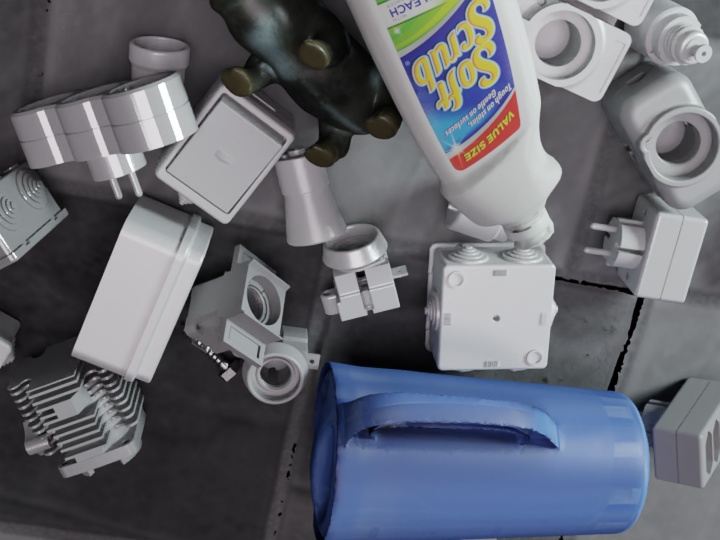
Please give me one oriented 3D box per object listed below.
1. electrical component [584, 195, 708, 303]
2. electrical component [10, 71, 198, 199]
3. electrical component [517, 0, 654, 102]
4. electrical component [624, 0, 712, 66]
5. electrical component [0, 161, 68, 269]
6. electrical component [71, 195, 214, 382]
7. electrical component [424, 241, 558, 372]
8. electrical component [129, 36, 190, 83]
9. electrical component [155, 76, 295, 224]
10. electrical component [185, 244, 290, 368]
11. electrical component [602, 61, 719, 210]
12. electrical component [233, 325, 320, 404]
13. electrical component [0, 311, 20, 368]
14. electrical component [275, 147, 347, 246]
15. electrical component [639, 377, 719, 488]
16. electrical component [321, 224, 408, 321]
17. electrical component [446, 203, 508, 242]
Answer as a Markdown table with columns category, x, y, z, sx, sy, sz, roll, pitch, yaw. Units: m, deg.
| category | x | y | z | sx | sy | sz | roll | pitch | yaw |
| --- | --- | --- | --- | --- | --- | --- | --- | --- | --- |
| electrical component | 0.204 | -0.019 | 0.791 | 0.077 | 0.047 | 0.065 | 8 | 111 | -7 |
| electrical component | -0.164 | -0.082 | 0.709 | 0.138 | 0.052 | 0.073 | -3 | 113 | 33 |
| electrical component | 0.096 | -0.197 | 0.706 | 0.186 | 0.060 | 0.105 | 22 | 108 | -12 |
| electrical component | 0.211 | -0.157 | 0.724 | 0.040 | 0.078 | 0.040 | -8 | 120 | -14 |
| electrical component | -0.260 | -0.026 | 0.725 | 0.100 | 0.099 | 0.048 | -24 | 108 | 18 |
| electrical component | -0.152 | 0.013 | 0.761 | 0.057 | 0.078 | 0.113 | 23 | 108 | -9 |
| electrical component | 0.097 | 0.028 | 0.803 | 0.100 | 0.048 | 0.099 | -1 | 110 | -6 |
| electrical component | -0.137 | -0.130 | 0.727 | 0.040 | 0.040 | 0.046 | 6 | 116 | -7 |
| electrical component | -0.096 | -0.079 | 0.737 | 0.062 | 0.061 | 0.096 | 36 | 105 | -16 |
| electrical component | -0.090 | 0.029 | 0.775 | 0.064 | 0.081 | 0.042 | -20 | 138 | 32 |
| electrical component | 0.218 | -0.094 | 0.756 | 0.054 | 0.059 | 0.095 | -32 | 110 | 8 |
| electrical component | -0.063 | 0.069 | 0.801 | 0.066 | 0.055 | 0.048 | 8 | 111 | -7 |
| electrical component | -0.308 | 0.058 | 0.782 | 0.100 | 0.048 | 0.099 | 33 | 106 | -16 |
| electrical component | -0.038 | -0.054 | 0.763 | 0.044 | 0.044 | 0.065 | -13 | 107 | 1 |
| electrical component | 0.244 | 0.122 | 0.841 | 0.076 | 0.083 | 0.047 | 7 | 117 | 35 |
| electrical component | 0.000 | 0.000 | 0.785 | 0.066 | 0.048 | 0.055 | -14 | 119 | 1 |
| electrical component | 0.098 | -0.039 | 0.779 | 0.078 | 0.040 | 0.040 | 18 | 109 | -11 |
